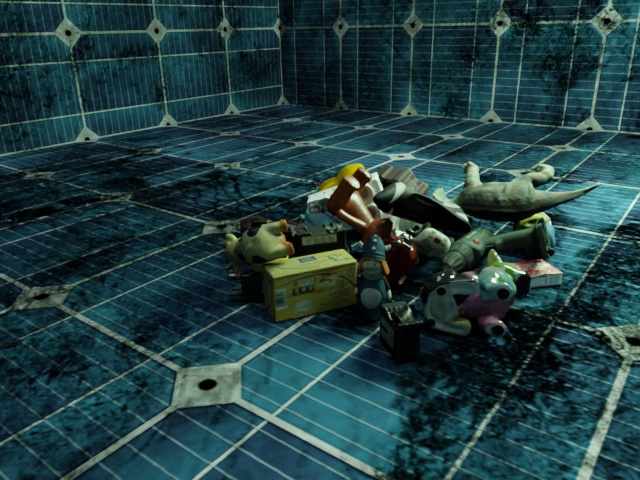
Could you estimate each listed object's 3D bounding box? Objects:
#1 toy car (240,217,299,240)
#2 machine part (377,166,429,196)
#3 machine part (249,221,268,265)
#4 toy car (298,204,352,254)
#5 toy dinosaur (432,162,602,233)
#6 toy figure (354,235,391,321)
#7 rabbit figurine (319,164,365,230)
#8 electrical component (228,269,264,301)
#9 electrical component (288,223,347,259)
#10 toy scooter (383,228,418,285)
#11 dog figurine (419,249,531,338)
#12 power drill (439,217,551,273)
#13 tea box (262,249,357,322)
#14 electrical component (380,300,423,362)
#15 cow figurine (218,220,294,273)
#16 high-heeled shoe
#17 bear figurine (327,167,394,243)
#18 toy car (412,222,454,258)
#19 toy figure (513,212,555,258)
[{"bbox_3d":[-0.107,-0.028,1.373,0.202,0.053,0.089,5,19,18],"label":"toy car"},{"bbox_3d":[0.214,-0.117,1.420,0.180,0.179,0.056,20,58,43],"label":"machine part"},{"bbox_3d":[-0.168,0.006,1.279,0.084,0.039,0.139,3,40,21],"label":"machine part"},{"bbox_3d":[-0.003,-0.004,1.259,0.103,0.109,0.162,-33,42,-10],"label":"toy car"},{"bbox_3d":[0.434,-0.092,1.289,0.405,0.131,0.192,0,43,38],"label":"toy dinosaur"},{"bbox_3d":[0.098,0.069,0.974,0.064,0.154,0.058,-6,20,-14],"label":"toy figure"},{"bbox_3d":[0.075,-0.121,1.434,0.162,0.173,0.122,5,26,5],"label":"rabbit figurine"},{"bbox_3d":[-0.134,0.089,1.058,0.094,0.063,0.021,1,21,3],"label":"electrical component"},{"bbox_3d":[-0.006,0.036,1.089,0.115,0.134,0.058,-4,21,-11],"label":"electrical component"},{"bbox_3d":[0.150,0.032,1.066,0.075,0.135,0.184,28,39,15],"label":"toy scooter"},{"bbox_3d":[0.290,0.087,0.993,0.192,0.108,0.219,3,18,18],"label":"dog figurine"},{"bbox_3d":[0.379,0.018,1.149,0.207,0.086,0.232,-19,5,31],"label":"power drill"},{"bbox_3d":[-0.018,0.084,1.021,0.170,0.098,0.068,-9,23,-22],"label":"tea box"},{"bbox_3d":[0.127,0.141,0.900,0.048,0.074,0.119,-7,26,-16],"label":"electrical component"},{"bbox_3d":[-0.131,0.016,1.067,0.127,0.085,0.195,-11,-2,-14],"label":"cow figurine"},{"bbox_3d":[0.228,-0.056,1.183,0.248,0.086,0.145,-8,46,-45],"label":"high-heeled shoe"},{"bbox_3d":[0.113,-0.052,1.236,0.196,0.132,0.120,43,34,9],"label":"bear figurine"},{"bbox_3d":[0.237,0.004,1.183,0.073,0.056,0.201,33,-3,0],"label":"toy car"},{"bbox_3d":[0.506,-0.016,1.269,0.089,0.082,0.180,5,25,16],"label":"toy figure"}]
